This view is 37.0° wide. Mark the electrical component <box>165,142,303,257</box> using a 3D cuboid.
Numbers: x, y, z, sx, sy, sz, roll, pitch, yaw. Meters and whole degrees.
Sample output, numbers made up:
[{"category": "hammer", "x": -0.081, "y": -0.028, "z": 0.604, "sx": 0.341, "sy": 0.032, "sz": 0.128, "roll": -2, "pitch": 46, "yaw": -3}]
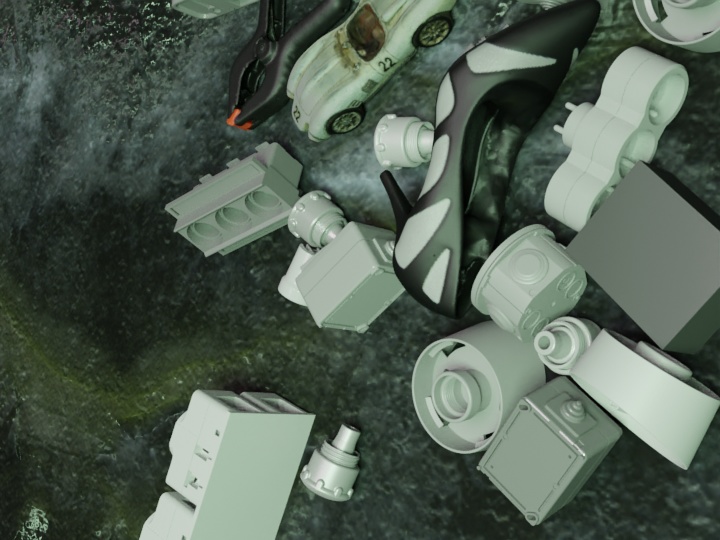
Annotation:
[{"category": "electrical component", "x": -0.114, "y": -0.068, "z": 1.022, "sx": 0.121, "sy": 0.079, "sz": 0.063, "roll": -23, "pitch": 39, "yaw": 36}]

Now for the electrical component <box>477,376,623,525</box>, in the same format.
[{"category": "electrical component", "x": 0.140, "y": 0.123, "z": 0.769, "sx": 0.062, "sy": 0.061, "sz": 0.096, "roll": 45, "pitch": 131, "yaw": 24}]

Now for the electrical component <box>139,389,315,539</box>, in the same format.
[{"category": "electrical component", "x": -0.124, "y": 0.203, "z": 0.965, "sx": 0.060, "sy": 0.105, "sz": 0.186, "roll": 24, "pitch": 99, "yaw": 40}]

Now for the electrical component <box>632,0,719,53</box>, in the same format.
[{"category": "electrical component", "x": 0.245, "y": -0.204, "z": 0.759, "sx": 0.099, "sy": 0.064, "sz": 0.099, "roll": 8, "pitch": 100, "yaw": 47}]

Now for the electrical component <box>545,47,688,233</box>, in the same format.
[{"category": "electrical component", "x": 0.175, "y": -0.100, "z": 0.793, "sx": 0.074, "sy": 0.052, "sz": 0.138, "roll": 37, "pitch": 107, "yaw": 38}]

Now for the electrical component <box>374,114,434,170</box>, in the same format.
[{"category": "electrical component", "x": 0.046, "y": -0.108, "z": 0.911, "sx": 0.062, "sy": 0.048, "sz": 0.048, "roll": 4, "pitch": 86, "yaw": 34}]

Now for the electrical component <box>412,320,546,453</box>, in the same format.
[{"category": "electrical component", "x": 0.091, "y": 0.093, "z": 0.843, "sx": 0.099, "sy": 0.064, "sz": 0.099, "roll": 8, "pitch": 102, "yaw": 44}]

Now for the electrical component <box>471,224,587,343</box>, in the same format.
[{"category": "electrical component", "x": 0.126, "y": 0.010, "z": 0.801, "sx": 0.051, "sy": 0.080, "sz": 0.080, "roll": 44, "pitch": 111, "yaw": 30}]

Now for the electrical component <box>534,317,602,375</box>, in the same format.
[{"category": "electrical component", "x": 0.150, "y": 0.055, "z": 0.784, "sx": 0.043, "sy": 0.062, "sz": 0.043, "roll": -7, "pitch": 78, "yaw": 40}]

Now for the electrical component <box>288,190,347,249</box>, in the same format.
[{"category": "electrical component", "x": -0.031, "y": -0.038, "z": 0.965, "sx": 0.062, "sy": 0.048, "sz": 0.048, "roll": 41, "pitch": 109, "yaw": 31}]

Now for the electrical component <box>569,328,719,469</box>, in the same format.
[{"category": "electrical component", "x": 0.190, "y": 0.085, "z": 0.725, "sx": 0.099, "sy": 0.099, "sz": 0.064, "roll": 37, "pitch": 101, "yaw": 38}]

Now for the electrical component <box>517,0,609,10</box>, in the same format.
[{"category": "electrical component", "x": 0.157, "y": -0.252, "z": 0.836, "sx": 0.100, "sy": 0.048, "sz": 0.099, "roll": 18, "pitch": 95, "yaw": 41}]

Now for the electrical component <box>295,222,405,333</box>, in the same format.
[{"category": "electrical component", "x": 0.000, "y": 0.000, "z": 0.920, "sx": 0.096, "sy": 0.062, "sz": 0.061, "roll": -45, "pitch": 57, "yaw": 26}]

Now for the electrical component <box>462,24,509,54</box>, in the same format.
[{"category": "electrical component", "x": 0.106, "y": -0.169, "z": 0.870, "sx": 0.062, "sy": 0.043, "sz": 0.043, "roll": -50, "pitch": 55, "yaw": 21}]

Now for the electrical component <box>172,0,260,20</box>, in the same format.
[{"category": "electrical component", "x": -0.146, "y": -0.301, "z": 1.097, "sx": 0.095, "sy": 0.054, "sz": 0.059, "roll": -8, "pitch": 78, "yaw": 39}]

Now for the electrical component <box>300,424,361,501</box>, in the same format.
[{"category": "electrical component", "x": -0.020, "y": 0.163, "z": 0.924, "sx": 0.048, "sy": 0.048, "sz": 0.062, "roll": 26, "pitch": 94, "yaw": 40}]

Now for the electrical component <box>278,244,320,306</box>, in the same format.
[{"category": "electrical component", "x": -0.048, "y": 0.004, "z": 0.973, "sx": 0.040, "sy": 0.040, "sz": 0.046, "roll": 36, "pitch": 109, "yaw": 38}]
